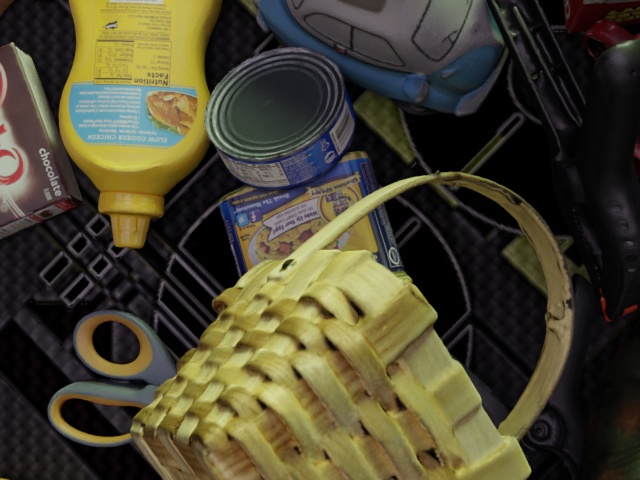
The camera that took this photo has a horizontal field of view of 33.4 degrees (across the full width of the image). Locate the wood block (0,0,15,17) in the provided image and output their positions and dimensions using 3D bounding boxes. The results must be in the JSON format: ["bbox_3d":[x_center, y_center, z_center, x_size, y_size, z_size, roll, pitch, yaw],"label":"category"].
[{"bbox_3d":[-0.224,-0.210,0.675,0.091,0.090,0.206,43,93,9],"label":"wood block"}]

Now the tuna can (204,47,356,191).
[{"bbox_3d":[-0.023,-0.071,0.630,0.086,0.033,0.086,-10,53,13],"label":"tuna can"}]

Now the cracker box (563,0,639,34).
[{"bbox_3d":[0.216,-0.176,0.552,0.164,0.213,0.072,-7,86,7],"label":"cracker box"}]

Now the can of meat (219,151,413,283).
[{"bbox_3d":[-0.004,0.001,0.650,0.102,0.057,0.084,-17,83,6],"label":"can of meat"}]

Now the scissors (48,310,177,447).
[{"bbox_3d":[-0.075,0.087,0.674,0.202,0.016,0.096,-5,86,7],"label":"scissors"}]

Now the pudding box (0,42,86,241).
[{"bbox_3d":[-0.214,-0.058,0.689,0.090,0.039,0.113,-23,84,5],"label":"pudding box"}]

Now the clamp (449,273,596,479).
[{"bbox_3d":[0.114,0.109,0.624,0.120,0.039,0.171,-8,74,4],"label":"clamp"}]

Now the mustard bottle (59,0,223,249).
[{"bbox_3d":[-0.113,-0.090,0.669,0.096,0.058,0.191,3,86,2],"label":"mustard bottle"}]

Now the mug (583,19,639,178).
[{"bbox_3d":[0.199,-0.083,0.616,0.117,0.081,0.093,40,92,8],"label":"mug"}]

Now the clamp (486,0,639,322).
[{"bbox_3d":[0.145,-0.048,0.586,0.036,0.164,0.210,-23,127,0],"label":"clamp"}]
